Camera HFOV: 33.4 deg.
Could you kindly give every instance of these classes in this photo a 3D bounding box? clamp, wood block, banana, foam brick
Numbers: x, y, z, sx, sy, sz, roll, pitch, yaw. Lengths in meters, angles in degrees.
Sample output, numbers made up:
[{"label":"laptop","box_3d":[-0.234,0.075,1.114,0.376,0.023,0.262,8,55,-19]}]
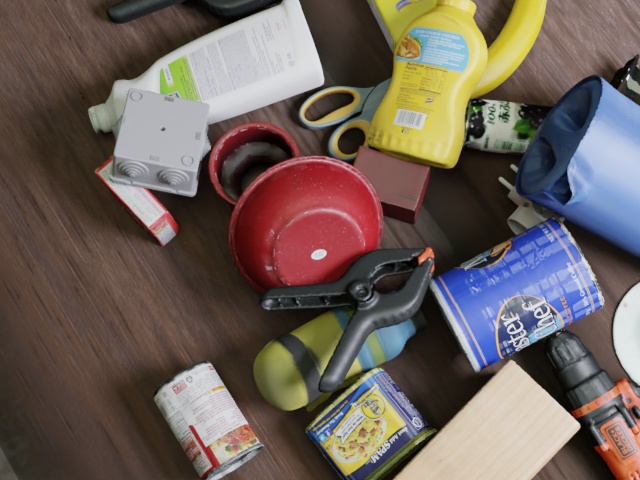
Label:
[{"label":"clamp","box_3d":[0.040,0.067,1.003,0.171,0.039,0.120,-24,65,-6]},{"label":"wood block","box_3d":[0.138,0.222,1.012,0.206,0.091,0.090,-44,77,-9]},{"label":"banana","box_3d":[0.190,-0.211,1.151,0.197,0.037,0.069,-43,92,-11]},{"label":"clamp","box_3d":[-0.124,-0.309,1.178,0.210,0.036,0.164,9,81,17]},{"label":"foam brick","box_3d":[0.070,-0.056,1.112,0.078,0.051,0.053,18,77,8]}]

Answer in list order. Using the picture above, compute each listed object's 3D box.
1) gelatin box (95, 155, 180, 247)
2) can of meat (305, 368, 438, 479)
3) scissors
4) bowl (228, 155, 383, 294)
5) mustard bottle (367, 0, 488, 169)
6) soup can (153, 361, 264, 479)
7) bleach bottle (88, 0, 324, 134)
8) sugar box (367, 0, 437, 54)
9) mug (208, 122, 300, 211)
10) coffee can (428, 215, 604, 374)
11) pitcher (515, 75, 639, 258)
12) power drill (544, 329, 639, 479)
[{"label":"gelatin box","box_3d":[-0.190,-0.040,1.110,0.030,0.073,0.089,-43,78,-9]},{"label":"can of meat","box_3d":[0.048,0.186,1.036,0.102,0.057,0.084,-42,74,8]},{"label":"scissors","box_3d":[0.078,-0.146,1.154,0.201,0.016,0.096,-17,76,-2]},{"label":"bowl","box_3d":[-0.007,0.001,1.050,0.162,0.055,0.162,-6,115,-13]},{"label":"mustard bottle","box_3d":[0.120,-0.175,1.101,0.096,0.058,0.191,16,88,30]},{"label":"soup can","box_3d":[-0.111,0.179,1.048,0.068,0.068,0.102,-33,75,-6]},{"label":"bleach bottle","box_3d":[-0.128,-0.175,1.149,0.251,0.068,0.102,-18,75,0]},{"label":"sugar box","box_3d":[0.089,-0.298,1.180,0.093,0.048,0.176,-24,76,-4]},{"label":"mug","box_3d":[-0.055,-0.057,1.102,0.117,0.081,0.093,41,80,12]},{"label":"coffee can","box_3d":[0.189,0.053,1.040,0.140,0.102,0.103,-28,75,3]},{"label":"pitcher","box_3d":[0.324,-0.051,1.038,0.242,0.145,0.149,30,88,-11]},{"label":"power drill","box_3d":[0.333,0.135,1.029,0.188,0.057,0.184,-31,82,8]}]
